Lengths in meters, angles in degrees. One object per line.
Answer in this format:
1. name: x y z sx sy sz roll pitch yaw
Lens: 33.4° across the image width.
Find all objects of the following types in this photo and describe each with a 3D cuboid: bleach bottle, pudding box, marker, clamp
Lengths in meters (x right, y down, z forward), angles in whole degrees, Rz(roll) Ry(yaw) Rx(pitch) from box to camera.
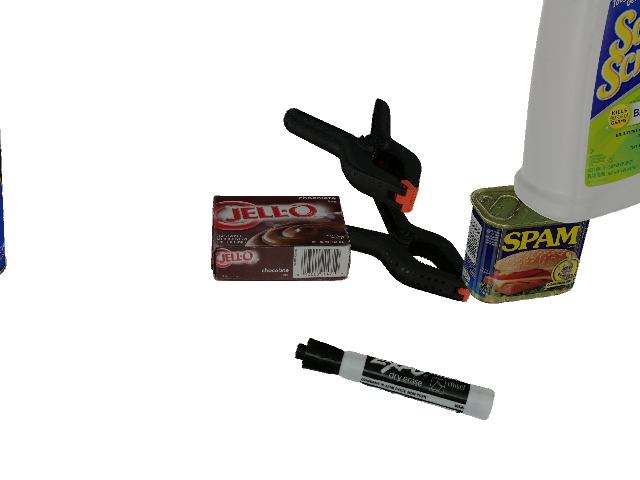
1. bleach bottle: 0.175 -0.141 0.656 0.102 0.251 0.068 -17 32 -21
2. pudding box: -0.035 -0.003 0.896 0.113 0.039 0.090 2 30 -7
3. marker: 0.044 0.083 0.642 0.121 0.020 0.020 15 1 4
4. clamp: 0.083 0.006 1.240 0.164 0.036 0.210 -24 53 -40
5. clamp: 0.038 -0.089 1.058 0.120 0.039 0.171 -9 39 -16

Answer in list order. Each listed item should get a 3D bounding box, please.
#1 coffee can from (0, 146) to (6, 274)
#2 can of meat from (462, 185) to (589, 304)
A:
1. coffee can: -0.261 -0.047 0.700 0.103 0.140 0.103 4 22 -2
2. can of meat: 0.174 0.002 0.906 0.102 0.084 0.057 -6 36 -14
